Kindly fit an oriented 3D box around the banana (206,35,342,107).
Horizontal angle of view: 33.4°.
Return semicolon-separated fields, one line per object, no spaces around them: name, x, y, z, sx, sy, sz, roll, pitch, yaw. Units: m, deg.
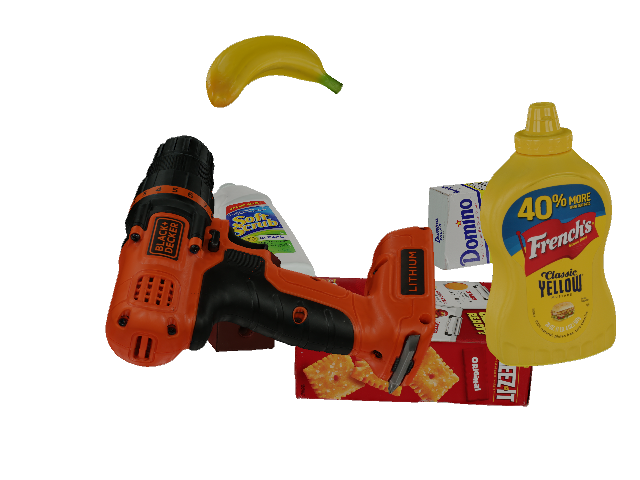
banana;-0.051;-0.159;0.982;0.070;0.037;0.197;41;32;20

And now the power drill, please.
power drill;-0.027;0.012;0.648;0.187;0.057;0.184;10;43;-5

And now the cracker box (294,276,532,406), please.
cracker box;0.087;0.096;1.033;0.213;0.072;0.164;2;18;3

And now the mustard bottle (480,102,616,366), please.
mustard bottle;0.167;-0.006;0.788;0.096;0.191;0.058;-8;16;-7

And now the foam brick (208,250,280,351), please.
foam brick;-0.067;0.046;0.885;0.053;0.078;0.051;-1;14;-21

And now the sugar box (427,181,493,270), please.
sugar box;0.211;-0.023;1.256;0.175;0.093;0.048;-9;20;-27

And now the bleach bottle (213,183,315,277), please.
bleach bottle;-0.086;-0.002;1.219;0.102;0.068;0.251;-7;29;-16
